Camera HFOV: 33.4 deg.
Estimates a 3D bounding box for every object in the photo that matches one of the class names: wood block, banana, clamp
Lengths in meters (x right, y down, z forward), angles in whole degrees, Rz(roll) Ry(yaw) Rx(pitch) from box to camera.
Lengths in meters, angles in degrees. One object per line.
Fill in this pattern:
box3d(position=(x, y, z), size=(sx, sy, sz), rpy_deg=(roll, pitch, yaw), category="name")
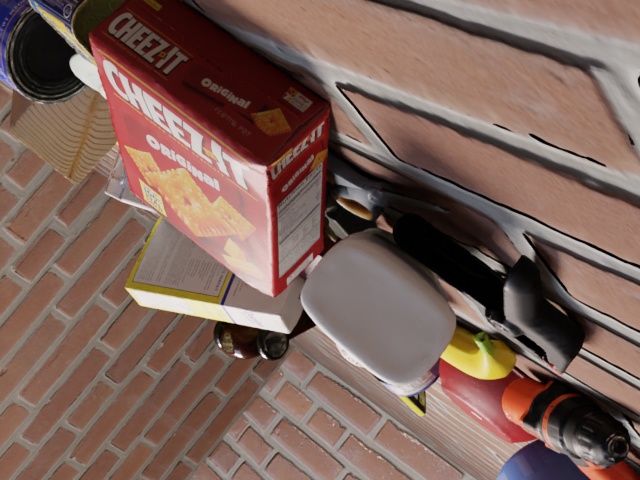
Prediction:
box3d(position=(-0.269, -0.145, 1.147), size=(0.090, 0.091, 0.206), rpy_deg=(41, -176, -24), category="wood block")
box3d(position=(0.139, 0.098, 1.016), size=(0.069, 0.037, 0.198), rpy_deg=(56, 168, -11), category="banana")
box3d(position=(0.122, 0.039, 0.726), size=(0.120, 0.039, 0.171), rpy_deg=(35, 172, 42), category="clamp")

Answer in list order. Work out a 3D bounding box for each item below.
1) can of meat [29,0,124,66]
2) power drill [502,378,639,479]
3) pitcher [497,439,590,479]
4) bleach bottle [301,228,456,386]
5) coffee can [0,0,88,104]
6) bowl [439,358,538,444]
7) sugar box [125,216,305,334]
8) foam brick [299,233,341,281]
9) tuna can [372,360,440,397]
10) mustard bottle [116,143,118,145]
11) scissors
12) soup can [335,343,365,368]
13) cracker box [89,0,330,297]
box3d(position=(-0.171, -0.169, 0.837), size=(0.084, 0.057, 0.102), rpy_deg=(35, 171, 40), category="can of meat")
box3d(position=(0.262, 0.201, 0.950), size=(0.187, 0.057, 0.184), rpy_deg=(44, 175, -14), category="power drill")
box3d(position=(0.286, 0.312, 1.069), size=(0.149, 0.145, 0.243), rpy_deg=(13, -147, -34), category="pitcher")
box3d(position=(0.054, 0.036, 0.798), size=(0.102, 0.068, 0.250), rpy_deg=(39, -171, 5), category="bleach bottle")
box3d(position=(-0.282, -0.200, 1.002), size=(0.140, 0.103, 0.102), rpy_deg=(33, 170, 38), category="coffee can")
box3d(position=(0.179, 0.163, 1.115), size=(0.162, 0.055, 0.162), rpy_deg=(39, 173, 5), category="bowl")
box3d(position=(-0.094, 0.031, 1.046), size=(0.176, 0.093, 0.048), rpy_deg=(10, 151, 24), category="sugar box")
box3d(position=(-0.006, 0.001, 0.978), size=(0.078, 0.051, 0.053), rpy_deg=(33, 147, -10), category="foam brick")
box3d(position=(0.099, 0.130, 1.186), size=(0.033, 0.086, 0.086), rpy_deg=(43, 172, -33), category="tuna can")
box3d(position=(-0.153, -0.083, 1.242), size=(0.192, 0.058, 0.096), rpy_deg=(38, 169, 9), category="mustard bottle")
box3d(position=(0.028, -0.045, 0.769), size=(0.096, 0.016, 0.202), rpy_deg=(40, 172, -7), category="scissors")
box3d(position=(0.062, 0.082, 1.028), size=(0.068, 0.068, 0.102), rpy_deg=(40, 152, -7), category="soup can")
box3d(position=(-0.078, -0.064, 0.790), size=(0.164, 0.072, 0.214), rpy_deg=(36, 159, 16), category="cracker box")
